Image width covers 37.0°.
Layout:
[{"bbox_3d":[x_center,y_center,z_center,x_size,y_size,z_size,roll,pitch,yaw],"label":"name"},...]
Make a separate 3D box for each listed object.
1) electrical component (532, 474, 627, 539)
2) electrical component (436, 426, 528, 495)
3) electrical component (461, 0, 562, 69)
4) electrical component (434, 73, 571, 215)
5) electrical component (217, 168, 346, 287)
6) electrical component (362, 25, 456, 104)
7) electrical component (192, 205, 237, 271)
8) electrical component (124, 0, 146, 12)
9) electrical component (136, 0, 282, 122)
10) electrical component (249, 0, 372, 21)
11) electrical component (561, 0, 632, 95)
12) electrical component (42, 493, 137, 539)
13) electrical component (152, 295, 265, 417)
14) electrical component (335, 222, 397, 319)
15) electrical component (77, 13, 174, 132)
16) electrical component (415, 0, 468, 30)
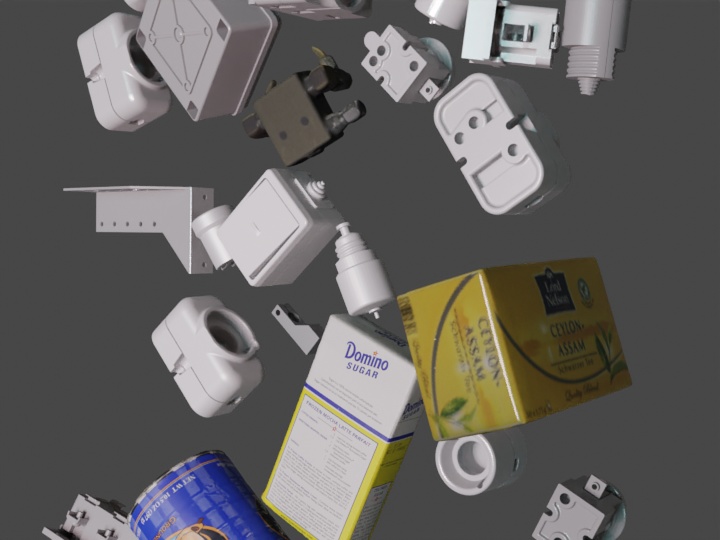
[{"bbox_3d":[0.155,0.169,0.742,0.048,0.055,0.066,33,110,29],"label":"electrical component"},{"bbox_3d":[0.088,0.136,0.791,0.055,0.047,0.055,2,94,35],"label":"electrical component"},{"bbox_3d":[0.107,-0.163,0.750,0.064,0.081,0.042,10,99,12],"label":"electrical component"},{"bbox_3d":[0.103,-0.088,0.761,0.054,0.059,0.095,-37,72,31],"label":"electrical component"},{"bbox_3d":[-0.064,-0.039,0.879,0.096,0.061,0.061,-47,67,27],"label":"electrical component"},{"bbox_3d":[0.040,-0.151,0.804,0.066,0.055,0.048,50,118,22],"label":"electrical component"},{"bbox_3d":[-0.119,-0.027,0.931,0.040,0.040,0.046,-32,80,32],"label":"electrical component"},{"bbox_3d":[-0.178,-0.281,0.955,0.077,0.043,0.079,-18,82,34],"label":"electrical component"},{"bbox_3d":[-0.129,-0.200,0.899,0.108,0.056,0.108,54,139,20],"label":"electrical component"},{"bbox_3d":[-0.031,-0.274,0.825,0.062,0.089,0.150,6,96,34],"label":"electrical component"},{"bbox_3d":[0.159,-0.159,0.728,0.043,0.043,0.081,10,98,34],"label":"electrical component"},{"bbox_3d":[-0.224,0.260,1.004,0.121,0.079,0.063,20,82,32],"label":"electrical component"},{"bbox_3d":[-0.129,0.071,0.935,0.059,0.054,0.095,-45,68,28],"label":"electrical component"},{"bbox_3d":[0.000,0.000,0.849,0.040,0.040,0.078,-28,77,33],"label":"electrical component"},{"bbox_3d":[-0.210,-0.181,0.976,0.059,0.054,0.095,-21,81,34],"label":"electrical component"},{"bbox_3d":[0.071,-0.213,0.788,0.040,0.040,0.078,39,113,27],"label":"electrical component"}]
